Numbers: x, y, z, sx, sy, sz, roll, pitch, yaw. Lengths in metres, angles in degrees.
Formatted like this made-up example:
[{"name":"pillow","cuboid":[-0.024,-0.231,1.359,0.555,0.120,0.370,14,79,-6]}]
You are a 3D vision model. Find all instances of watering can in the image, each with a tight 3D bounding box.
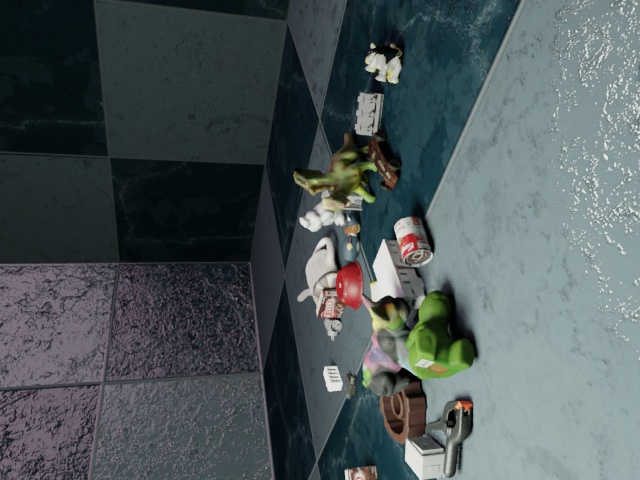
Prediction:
[{"name":"watering can","cuboid":[-0.005,0.157,1.912,0.229,0.104,0.340,-110,34,-52]}]

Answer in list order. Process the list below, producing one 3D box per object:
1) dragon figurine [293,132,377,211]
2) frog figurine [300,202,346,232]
[{"name":"dragon figurine","cuboid":[0.039,-0.215,1.568,0.420,0.243,0.119,-110,21,-48]},{"name":"frog figurine","cuboid":[0.006,-0.091,1.815,0.139,0.159,0.121,-130,44,-67]}]
